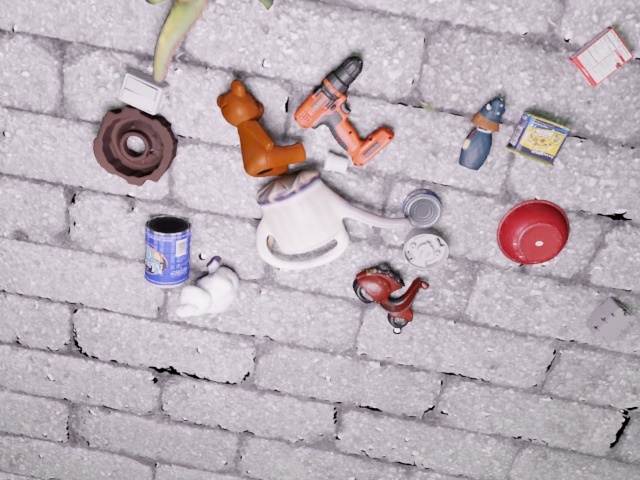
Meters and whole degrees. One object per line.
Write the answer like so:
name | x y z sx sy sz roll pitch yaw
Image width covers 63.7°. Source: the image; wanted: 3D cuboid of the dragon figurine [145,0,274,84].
dragon figurine | -0.198 -0.496 0.975 0.243 0.124 0.403 4 114 -6

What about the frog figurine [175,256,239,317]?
frog figurine | -0.259 0.132 1.202 0.136 0.162 0.121 -34 109 17

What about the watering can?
watering can | 0.003 -0.057 1.132 0.346 0.106 0.221 -21 110 14
